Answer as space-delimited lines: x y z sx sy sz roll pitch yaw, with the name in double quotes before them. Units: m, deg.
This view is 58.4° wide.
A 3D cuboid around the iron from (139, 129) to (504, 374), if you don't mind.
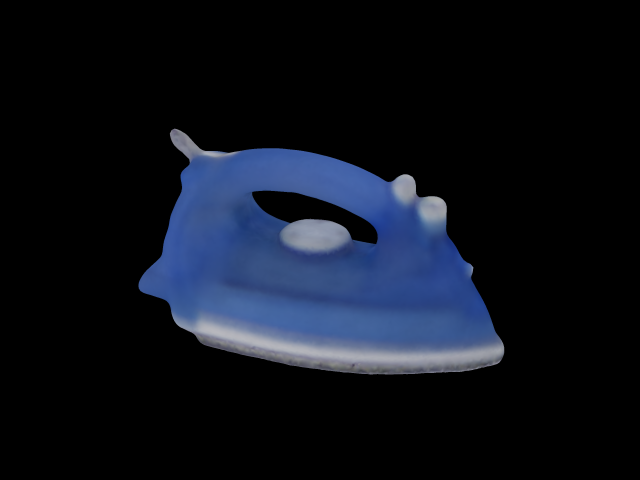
"iron" 0.004 0.001 0.400 0.257 0.141 0.119 8 28 16
